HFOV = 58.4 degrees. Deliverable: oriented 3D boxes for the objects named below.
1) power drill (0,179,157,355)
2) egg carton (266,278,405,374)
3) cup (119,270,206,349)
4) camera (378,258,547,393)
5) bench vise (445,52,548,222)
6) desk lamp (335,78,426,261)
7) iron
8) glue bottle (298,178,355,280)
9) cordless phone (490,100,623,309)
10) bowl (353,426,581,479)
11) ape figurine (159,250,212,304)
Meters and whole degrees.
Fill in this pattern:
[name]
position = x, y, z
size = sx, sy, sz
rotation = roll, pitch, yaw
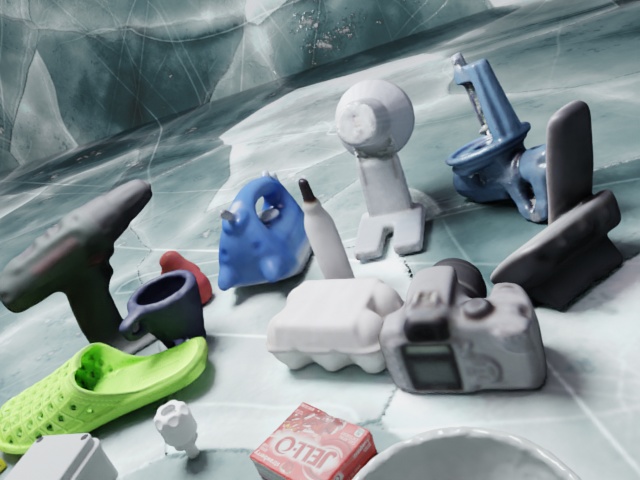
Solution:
[power drill]
position = -0.294, 0.054, 0.775
size = 0.230, 0.209, 0.075
rotation = -32, 27, -23
[egg carton]
position = 0.018, 0.093, 0.629
size = 0.150, 0.069, 0.107
rotation = -5, 29, 29
[cup]
position = -0.192, 0.107, 0.728
size = 0.091, 0.095, 0.118
rotation = -1, 31, 35
[camera]
position = 0.138, 0.067, 0.556
size = 0.142, 0.101, 0.137
rotation = -8, 28, 25
[bench vise]
position = 0.251, -0.144, 0.755
size = 0.206, 0.220, 0.122
rotation = 5, 35, 43
[desk lamp]
position = 0.084, -0.114, 0.825
size = 0.117, 0.214, 0.203
rotation = -12, 26, 17
[iron]
position = -0.083, -0.034, 0.875
size = 0.118, 0.142, 0.258
rotation = -11, 27, 19
[glue bottle]
position = 0.006, 0.002, 0.697
size = 0.037, 0.173, 0.078
rotation = -22, 25, -3
[cordless phone]
position = 0.237, -0.038, 0.593
size = 0.148, 0.185, 0.093
rotation = -33, 28, -24
[bowl]
position = 0.090, 0.202, 0.351
size = 0.167, 0.075, 0.167
rotation = -16, 25, 8
[ape figurine]
position = -0.205, 0.055, 0.845
size = 0.075, 0.092, 0.078
rotation = 2, 33, 39
